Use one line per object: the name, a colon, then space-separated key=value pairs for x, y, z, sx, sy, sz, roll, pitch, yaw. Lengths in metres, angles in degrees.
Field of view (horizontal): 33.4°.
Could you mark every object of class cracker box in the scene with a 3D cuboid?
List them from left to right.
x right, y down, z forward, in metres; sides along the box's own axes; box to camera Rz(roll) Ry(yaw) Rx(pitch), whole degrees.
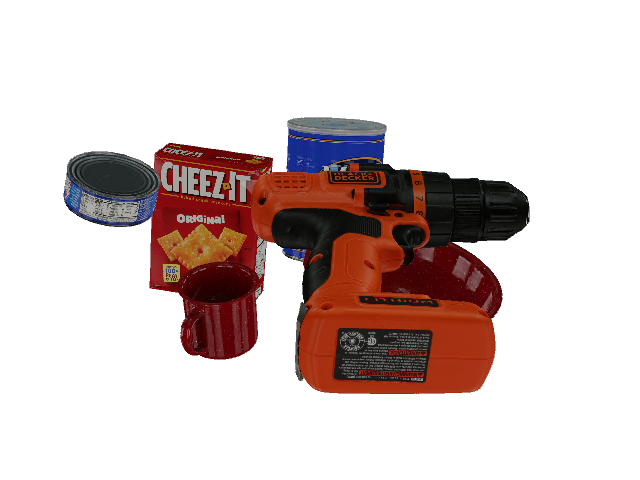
cracker box: x=-0.163 y=-0.023 z=1.571 sx=0.164 sy=0.214 sz=0.072 roll=9 pitch=20 yaw=10

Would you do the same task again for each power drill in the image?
power drill: x=0.051 y=0.015 z=0.643 sx=0.184 sy=0.057 sz=0.187 roll=-1 pitch=30 yaw=-4

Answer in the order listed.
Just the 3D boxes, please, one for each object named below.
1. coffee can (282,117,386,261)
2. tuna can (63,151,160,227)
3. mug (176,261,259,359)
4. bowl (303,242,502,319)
coffee can: x=0.014 y=-0.054 z=1.117 sx=0.103 sy=0.140 sz=0.103 roll=3 pitch=12 yaw=-1
tuna can: x=-0.192 y=-0.047 z=0.983 sx=0.086 sy=0.034 sz=0.086 roll=13 pitch=29 yaw=-7
mug: x=-0.119 y=0.087 z=1.211 sx=0.093 sy=0.081 sz=0.117 roll=12 pitch=33 yaw=24
bowl: x=0.062 y=0.049 z=0.862 sx=0.162 sy=0.055 sz=0.162 roll=8 pitch=29 yaw=-5
